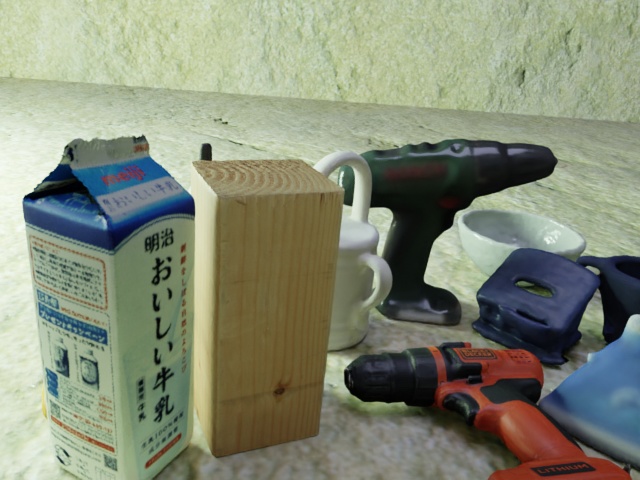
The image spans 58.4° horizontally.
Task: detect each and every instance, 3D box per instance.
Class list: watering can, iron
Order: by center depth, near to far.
[{"bbox_3d":[0.321,0.116,0.453,0.257,0.141,0.119,12,22,15],"label":"iron"},{"bbox_3d":[0.004,0.003,0.588,0.172,0.194,0.101,15,23,23],"label":"watering can"}]

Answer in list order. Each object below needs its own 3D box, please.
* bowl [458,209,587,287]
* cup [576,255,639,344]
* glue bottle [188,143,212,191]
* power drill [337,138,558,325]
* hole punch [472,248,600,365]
[{"bbox_3d":[0.268,0.017,0.782,0.167,0.075,0.167,5,22,-2],"label":"bowl"},{"bbox_3d":[0.335,0.072,0.634,0.117,0.095,0.092,20,25,31],"label":"cup"},{"bbox_3d":[-0.133,-0.025,0.651,0.078,0.173,0.037,-10,27,-35],"label":"glue bottle"},{"bbox_3d":[0.129,-0.015,0.644,0.229,0.208,0.075,6,22,1],"label":"power drill"},{"bbox_3d":[0.235,0.068,0.623,0.108,0.091,0.101,24,28,38],"label":"hole punch"}]
